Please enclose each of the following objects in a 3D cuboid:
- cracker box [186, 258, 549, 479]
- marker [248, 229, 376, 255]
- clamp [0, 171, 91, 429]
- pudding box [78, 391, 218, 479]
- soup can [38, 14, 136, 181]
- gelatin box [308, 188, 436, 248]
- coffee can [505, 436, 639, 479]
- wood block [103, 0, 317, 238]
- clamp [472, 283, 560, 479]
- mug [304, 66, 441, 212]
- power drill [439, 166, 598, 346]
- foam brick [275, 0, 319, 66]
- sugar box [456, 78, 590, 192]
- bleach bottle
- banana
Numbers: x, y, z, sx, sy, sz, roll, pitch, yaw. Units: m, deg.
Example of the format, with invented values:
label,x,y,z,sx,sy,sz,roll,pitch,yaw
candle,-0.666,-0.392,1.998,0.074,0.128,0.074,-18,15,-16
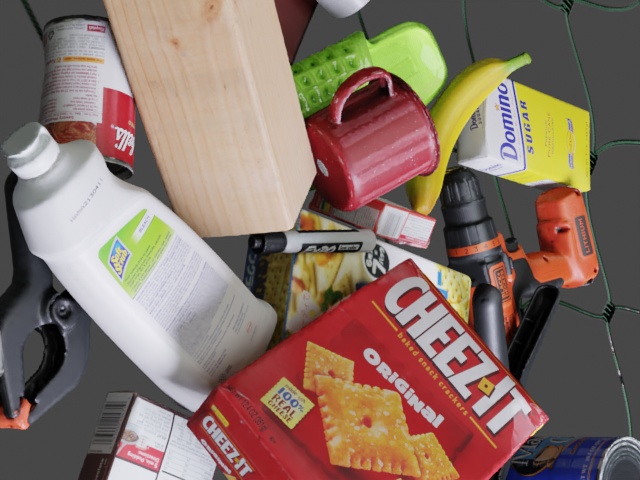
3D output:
label,x,y,z,sx,sy,sz,roll,pitch,yaw
cracker box,0.040,0.128,0.754,0.213,0.072,0.164,-31,76,-40
marker,-0.005,0.001,0.814,0.120,0.020,0.020,0,83,-43
clamp,-0.188,0.038,0.715,0.120,0.039,0.171,40,54,-31
pudding box,-0.123,0.174,0.753,0.090,0.039,0.113,33,63,-35
soup can,-0.162,-0.096,0.742,0.068,0.069,0.102,11,75,-42
gelatin box,0.046,-0.021,0.907,0.089,0.073,0.030,13,98,-55
coffee can,0.228,0.235,0.997,0.102,0.141,0.103,9,76,-42
wood block,-0.075,-0.113,0.757,0.090,0.090,0.206,-68,149,-54
clamp,0.159,0.133,0.958,0.164,0.036,0.210,17,86,-57
mug,0.034,-0.082,0.832,0.081,0.093,0.117,-30,143,-21
power drill,0.197,0.002,1.070,0.187,0.057,0.184,-19,100,-40
foam brick,-0.044,-0.182,0.879,0.051,0.053,0.078,38,57,-32
sugar box,0.215,-0.109,1.112,0.175,0.048,0.093,12,74,-43
bleach bottle,-0.122,0.012,0.717,0.250,0.068,0.102,56,47,-41
banana,0.124,-0.106,1.011,0.037,0.070,0.197,41,72,-24
